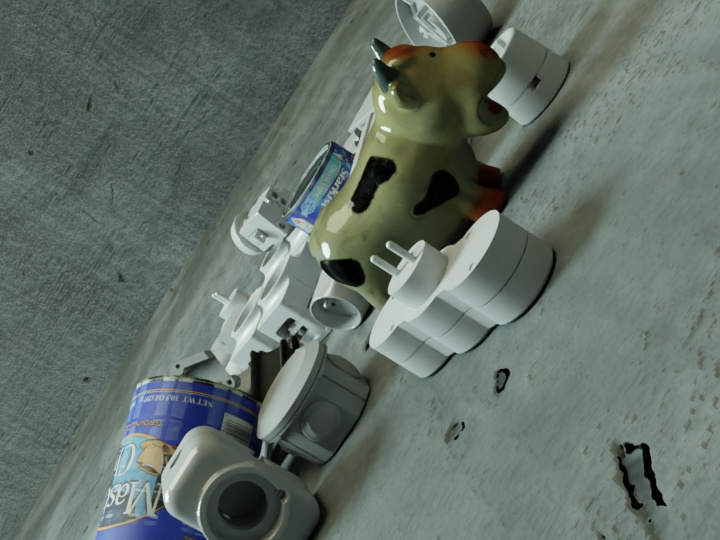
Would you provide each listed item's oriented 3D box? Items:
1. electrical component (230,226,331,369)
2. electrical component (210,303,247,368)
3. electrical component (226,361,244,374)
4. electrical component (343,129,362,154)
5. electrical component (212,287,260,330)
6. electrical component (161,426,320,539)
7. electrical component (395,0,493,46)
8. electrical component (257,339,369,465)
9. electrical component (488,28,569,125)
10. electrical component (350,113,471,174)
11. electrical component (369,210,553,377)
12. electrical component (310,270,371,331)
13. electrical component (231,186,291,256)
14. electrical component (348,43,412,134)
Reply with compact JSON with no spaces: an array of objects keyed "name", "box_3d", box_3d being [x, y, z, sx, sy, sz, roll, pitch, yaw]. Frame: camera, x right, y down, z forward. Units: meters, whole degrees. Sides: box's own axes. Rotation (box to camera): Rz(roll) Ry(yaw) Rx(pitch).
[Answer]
[{"name":"electrical component","box_3d":[-0.058,0.009,1.041,0.105,0.060,0.186,-48,16,39]},{"name":"electrical component","box_3d":[-0.131,0.095,1.108,0.073,0.052,0.138,-65,6,-32]},{"name":"electrical component","box_3d":[-0.128,0.134,1.043,0.079,0.043,0.077,-47,16,39]},{"name":"electrical component","box_3d":[0.014,-0.113,1.077,0.073,0.052,0.138,-53,13,18]},{"name":"electrical component","box_3d":[-0.134,0.046,1.218,0.052,0.074,0.138,-61,13,-15]},{"name":"electrical component","box_3d":[-0.077,0.146,0.687,0.053,0.095,0.059,-58,12,-4]},{"name":"electrical component","box_3d":[0.079,-0.243,1.052,0.064,0.099,0.099,-53,11,-8]},{"name":"electrical component","box_3d":[-0.034,0.093,0.758,0.080,0.051,0.080,-54,13,18]},{"name":"electrical component","box_3d":[0.113,-0.139,0.766,0.055,0.047,0.055,-54,13,18]},{"name":"electrical component","box_3d":[0.040,-0.091,0.860,0.057,0.078,0.113,-47,16,30]},{"name":"electrical component","box_3d":[0.041,0.008,0.620,0.138,0.074,0.052,-42,20,52]},{"name":"electrical component","box_3d":[0.000,0.000,0.875,0.079,0.043,0.077,-33,29,43]},{"name":"electrical component","box_3d":[-0.097,-0.045,1.071,0.055,0.048,0.066,-38,22,39]},{"name":"electrical component","box_3d":[0.040,-0.183,1.161,0.099,0.048,0.100,-62,13,-19]}]
